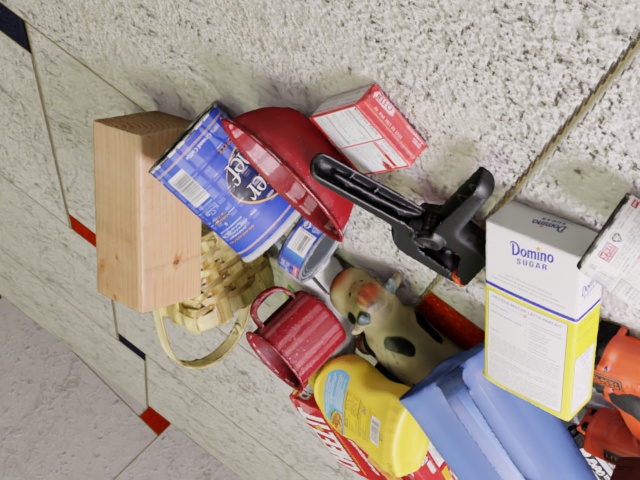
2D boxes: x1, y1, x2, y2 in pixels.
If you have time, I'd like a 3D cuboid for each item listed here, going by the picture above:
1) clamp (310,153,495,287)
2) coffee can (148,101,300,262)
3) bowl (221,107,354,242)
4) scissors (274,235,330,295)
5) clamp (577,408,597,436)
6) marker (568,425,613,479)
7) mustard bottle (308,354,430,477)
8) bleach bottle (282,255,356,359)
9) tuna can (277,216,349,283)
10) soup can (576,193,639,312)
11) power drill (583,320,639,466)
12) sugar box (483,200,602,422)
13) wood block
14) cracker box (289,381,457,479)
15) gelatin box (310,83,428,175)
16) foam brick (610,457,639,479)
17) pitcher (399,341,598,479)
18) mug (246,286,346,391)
[{"bbox_3d":[0.105,-0.014,0.940,0.165,0.036,0.209,5,155,36],"label":"clamp"},{"bbox_3d":[-0.094,-0.060,1.118,0.140,0.102,0.103,43,159,-12],"label":"coffee can"},{"bbox_3d":[-0.018,-0.073,1.001,0.162,0.055,0.162,44,173,7],"label":"bowl"},{"bbox_3d":[-0.047,0.002,1.223,0.202,0.016,0.096,50,173,20],"label":"scissors"},{"bbox_3d":[0.344,0.239,1.099,0.172,0.039,0.120,34,155,27],"label":"clamp"},{"bbox_3d":[0.310,0.249,1.205,0.020,0.020,0.121,8,144,54],"label":"marker"},{"bbox_3d":[0.045,0.185,1.220,0.192,0.058,0.096,29,124,48],"label":"mustard bottle"},{"bbox_3d":[0.001,0.078,1.312,0.103,0.068,0.251,33,157,14],"label":"bleach bottle"},{"bbox_3d":[-0.007,0.001,1.127,0.034,0.086,0.086,35,160,13],"label":"tuna can"},{"bbox_3d":[0.244,0.021,0.763,0.102,0.068,0.068,35,160,12],"label":"soup can"},{"bbox_3d":[0.267,0.144,1.000,0.185,0.057,0.187,20,153,41],"label":"power drill"},{"bbox_3d":[0.187,0.060,0.901,0.093,0.048,0.176,26,133,35],"label":"sugar box"},{"bbox_3d":[-0.195,-0.034,1.213,0.090,0.090,0.206,20,116,41],"label":"wood block"},{"bbox_3d":[0.081,0.253,1.327,0.214,0.072,0.164,19,150,44],"label":"cracker box"},{"bbox_3d":[0.041,-0.094,0.921,0.073,0.030,0.089,47,158,-18],"label":"gelatin box"},{"bbox_3d":[0.307,0.233,0.970,0.051,0.053,0.078,44,150,-21],"label":"foam brick"},{"bbox_3d":[0.195,0.221,1.067,0.243,0.149,0.145,56,143,6],"label":"pitcher"},{"bbox_3d":[-0.032,0.103,1.219,0.117,0.081,0.093,51,161,-15],"label":"mug"}]
